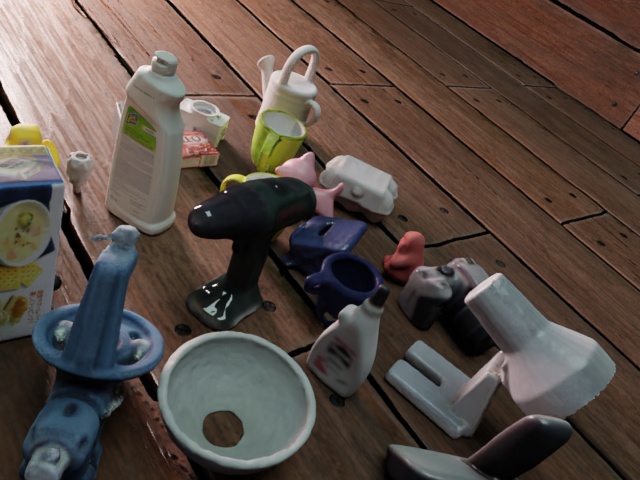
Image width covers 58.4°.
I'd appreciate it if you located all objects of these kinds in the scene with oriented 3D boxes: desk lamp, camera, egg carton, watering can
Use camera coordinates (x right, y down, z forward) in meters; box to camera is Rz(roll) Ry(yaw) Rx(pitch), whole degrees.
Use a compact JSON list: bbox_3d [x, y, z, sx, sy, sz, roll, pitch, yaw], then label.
[{"bbox_3d":[0.220,0.157,0.718,0.203,0.213,0.118,38,37,17],"label":"desk lamp"},{"bbox_3d":[0.221,0.100,0.889,0.144,0.101,0.136,-1,43,-32],"label":"camera"},{"bbox_3d":[0.073,-0.098,1.080,0.150,0.069,0.107,26,35,0],"label":"egg carton"},{"bbox_3d":[-0.063,-0.306,1.155,0.173,0.194,0.101,28,35,5],"label":"watering can"}]

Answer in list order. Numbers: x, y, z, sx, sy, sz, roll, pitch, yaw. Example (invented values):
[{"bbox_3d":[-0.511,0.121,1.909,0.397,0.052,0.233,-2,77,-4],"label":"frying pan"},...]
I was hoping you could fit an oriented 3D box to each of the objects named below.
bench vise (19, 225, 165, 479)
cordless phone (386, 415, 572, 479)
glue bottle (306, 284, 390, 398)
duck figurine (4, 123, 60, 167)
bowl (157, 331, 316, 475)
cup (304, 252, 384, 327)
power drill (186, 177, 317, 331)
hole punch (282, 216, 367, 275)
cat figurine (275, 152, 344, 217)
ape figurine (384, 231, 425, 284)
[{"bbox_3d":[-0.196,0.108,0.519,0.122,0.219,0.207,6,40,-26],"label":"bench vise"},{"bbox_3d":[0.166,0.230,0.615,0.148,0.185,0.094,14,37,-15],"label":"cordless phone"},{"bbox_3d":[0.043,0.115,0.697,0.078,0.173,0.037,36,36,15],"label":"glue bottle"},{"bbox_3d":[-0.410,-0.124,0.803,0.077,0.086,0.105,28,35,4],"label":"duck figurine"},{"bbox_3d":[-0.093,0.183,0.612,0.168,0.074,0.167,17,36,-12],"label":"bowl"},{"bbox_3d":[0.020,0.080,0.797,0.118,0.095,0.091,-2,43,-33],"label":"cup"},{"bbox_3d":[-0.096,0.011,0.715,0.075,0.208,0.230,36,36,15],"label":"power drill"},{"bbox_3d":[0.008,0.003,0.891,0.101,0.091,0.109,31,35,7],"label":"hole punch"},{"bbox_3d":[-0.021,-0.090,0.970,0.128,0.117,0.067,16,36,-13],"label":"cat figurine"},{"bbox_3d":[0.144,0.023,0.948,0.078,0.092,0.076,-19,54,-45],"label":"ape figurine"}]
